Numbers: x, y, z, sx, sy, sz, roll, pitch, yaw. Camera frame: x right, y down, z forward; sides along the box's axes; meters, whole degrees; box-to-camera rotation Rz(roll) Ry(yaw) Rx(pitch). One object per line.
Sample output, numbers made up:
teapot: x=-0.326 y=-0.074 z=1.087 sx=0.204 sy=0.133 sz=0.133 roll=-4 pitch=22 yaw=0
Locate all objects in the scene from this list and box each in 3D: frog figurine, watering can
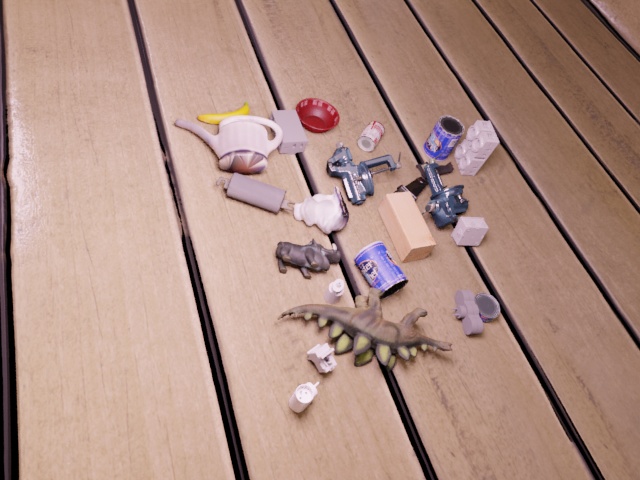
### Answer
frog figurine: x=0.005 y=-0.080 z=1.585 sx=0.159 sy=0.121 sz=0.140 roll=-22 pitch=68 yaw=11
watering can: x=-0.289 y=-0.311 z=1.644 sx=0.348 sy=0.101 sz=0.229 roll=-2 pitch=56 yaw=-7
